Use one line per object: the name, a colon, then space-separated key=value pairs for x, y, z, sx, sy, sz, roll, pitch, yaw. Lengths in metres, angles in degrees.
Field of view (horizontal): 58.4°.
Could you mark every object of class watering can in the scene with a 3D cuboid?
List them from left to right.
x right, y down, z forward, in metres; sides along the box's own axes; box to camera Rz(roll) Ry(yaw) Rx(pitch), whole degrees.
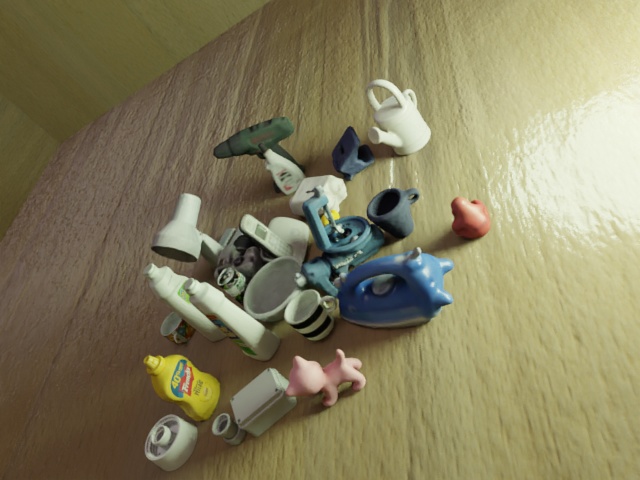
watering can: x=0.176 y=-0.298 z=1.366 sx=0.100 sy=0.195 sz=0.173 roll=-15 pitch=44 yaw=33

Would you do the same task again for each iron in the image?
iron: x=0.113 y=0.085 z=1.071 sx=0.257 sy=0.142 sz=0.118 roll=-18 pitch=42 yaw=30

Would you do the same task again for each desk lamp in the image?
desk lamp: x=-0.322 y=-0.008 z=1.522 sx=0.117 sy=0.214 sz=0.203 roll=-6 pitch=49 yaw=40

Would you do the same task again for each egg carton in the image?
egg carton: x=-0.007 y=-0.107 z=1.450 sx=0.149 sy=0.070 sz=0.107 roll=-2 pitch=52 yaw=43

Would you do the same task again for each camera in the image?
camera: x=-0.191 y=0.044 z=1.440 sx=0.142 sy=0.101 sz=0.137 roll=-17 pitch=42 yaw=31

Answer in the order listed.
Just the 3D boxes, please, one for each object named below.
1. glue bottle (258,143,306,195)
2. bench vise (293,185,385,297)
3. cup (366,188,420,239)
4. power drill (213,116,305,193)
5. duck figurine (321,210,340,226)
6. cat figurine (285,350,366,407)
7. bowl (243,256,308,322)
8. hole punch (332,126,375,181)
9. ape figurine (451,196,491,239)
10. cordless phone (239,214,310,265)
glue bottle: x=-0.113 y=-0.201 z=1.559 sx=0.078 sy=0.174 sz=0.037 roll=-32 pitch=37 yaw=14
bench vise: x=0.018 y=0.006 z=1.176 sx=0.121 sy=0.220 sz=0.208 roll=12 pitch=61 yaw=49
cup: x=0.169 y=-0.055 z=1.205 sx=0.117 sy=0.095 sz=0.091 roll=-29 pitch=37 yaw=18
power drill: x=-0.150 y=-0.235 z=1.600 sx=0.229 sy=0.209 sz=0.075 roll=-31 pitch=37 yaw=16
duck figurine: x=0.034 y=-0.023 z=1.308 sx=0.077 sy=0.086 sz=0.104 roll=-20 pitch=41 yaw=28
cat figurine: x=0.001 y=0.243 z=1.034 sx=0.127 sy=0.118 sz=0.067 roll=-35 pitch=36 yaw=10
bowl: x=-0.086 y=0.122 z=1.281 sx=0.167 sy=0.075 sz=0.167 roll=-25 pitch=39 yaw=23
hole punch: x=0.074 y=-0.223 z=1.476 sx=0.101 sy=0.091 sz=0.108 roll=-34 pitch=36 yaw=12
ape figurine: x=0.281 y=-0.049 z=1.095 sx=0.078 sy=0.092 sz=0.076 roll=-37 pitch=36 yaw=7
cordless phone: x=-0.111 y=-0.019 z=1.357 sx=0.094 sy=0.186 sz=0.147 roll=-20 pitch=41 yaw=28
